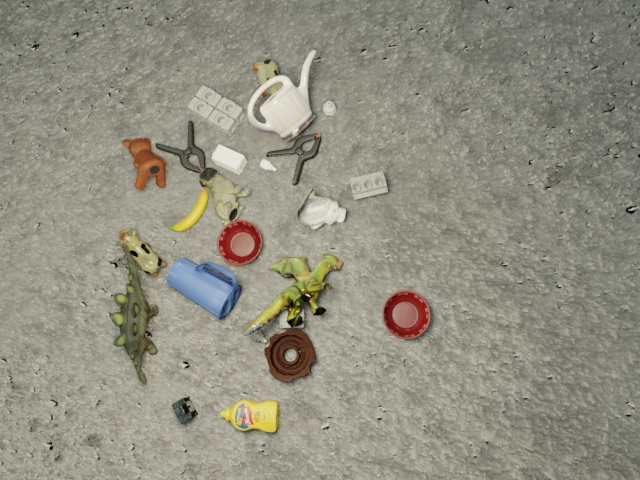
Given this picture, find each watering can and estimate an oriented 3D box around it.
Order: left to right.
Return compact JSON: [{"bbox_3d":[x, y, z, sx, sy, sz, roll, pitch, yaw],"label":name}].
[{"bbox_3d":[-0.096,-0.505,1.863,0.348,0.105,0.221,-41,115,-4],"label":"watering can"}]

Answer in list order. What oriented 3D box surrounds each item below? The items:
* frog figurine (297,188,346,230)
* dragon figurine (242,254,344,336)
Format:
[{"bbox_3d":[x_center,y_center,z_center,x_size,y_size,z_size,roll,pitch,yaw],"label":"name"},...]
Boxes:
[{"bbox_3d":[0.006,-0.091,1.813,0.159,0.125,0.135,30,116,0],"label":"frog figurine"},{"bbox_3d":[-0.099,0.158,1.754,0.412,0.119,0.248,-20,42,-10],"label":"dragon figurine"}]
